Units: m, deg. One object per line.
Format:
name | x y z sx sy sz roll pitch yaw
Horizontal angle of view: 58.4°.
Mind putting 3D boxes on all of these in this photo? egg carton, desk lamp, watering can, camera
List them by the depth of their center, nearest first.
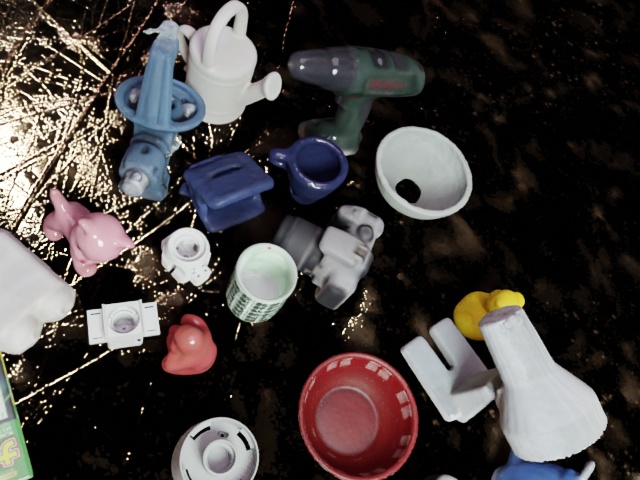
egg carton | -0.376 0.059 0.682 0.150 0.069 0.107 39 60 3
desk lamp | 0.230 0.180 0.741 0.118 0.213 0.203 -29 76 -27
camera | 0.008 0.003 0.819 0.137 0.100 0.143 28 60 -4
watering can | -0.137 -0.266 0.848 0.173 0.194 0.101 16 61 -10

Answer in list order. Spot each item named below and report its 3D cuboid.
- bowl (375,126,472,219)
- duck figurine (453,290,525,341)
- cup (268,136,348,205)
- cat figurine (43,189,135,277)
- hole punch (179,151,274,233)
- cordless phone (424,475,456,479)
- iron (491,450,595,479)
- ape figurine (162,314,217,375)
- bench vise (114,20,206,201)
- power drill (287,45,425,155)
bowl | 0.157 -0.097 0.932 0.168 0.074 0.167 8 63 -15
duck figurine | 0.259 0.105 0.861 0.105 0.086 0.077 -13 70 -23
cup | -0.026 -0.097 0.859 0.118 0.095 0.091 11 62 -13
cat figurine | -0.292 -0.013 0.717 0.128 0.117 0.067 44 60 6
hole punch | -0.135 -0.080 0.817 0.109 0.091 0.101 -25 75 -27
cordless phone | 0.158 0.345 0.653 0.094 0.185 0.147 16 61 -10
iron | 0.274 0.389 0.695 0.119 0.141 0.258 24 60 -5
ape figurine | -0.162 0.128 0.707 0.076 0.092 0.078 39 60 3
bench vise | -0.207 -0.163 0.760 0.122 0.219 0.207 -2 66 -19
power drill | 0.037 -0.212 0.871 0.230 0.208 0.075 -13 69 -23
